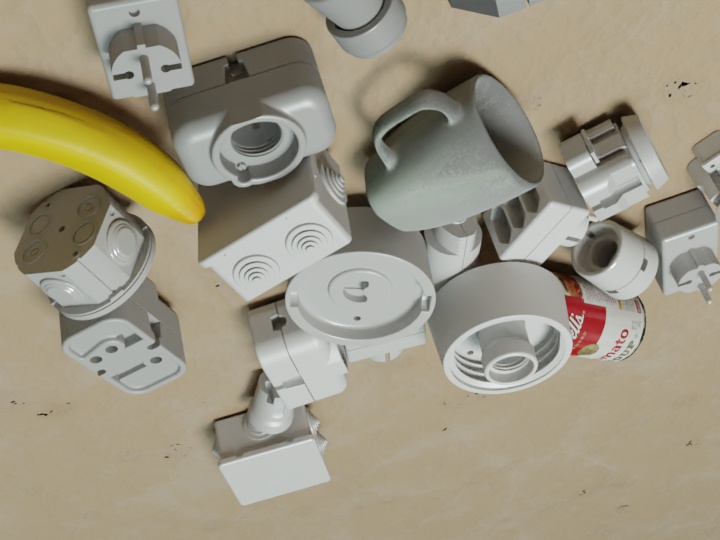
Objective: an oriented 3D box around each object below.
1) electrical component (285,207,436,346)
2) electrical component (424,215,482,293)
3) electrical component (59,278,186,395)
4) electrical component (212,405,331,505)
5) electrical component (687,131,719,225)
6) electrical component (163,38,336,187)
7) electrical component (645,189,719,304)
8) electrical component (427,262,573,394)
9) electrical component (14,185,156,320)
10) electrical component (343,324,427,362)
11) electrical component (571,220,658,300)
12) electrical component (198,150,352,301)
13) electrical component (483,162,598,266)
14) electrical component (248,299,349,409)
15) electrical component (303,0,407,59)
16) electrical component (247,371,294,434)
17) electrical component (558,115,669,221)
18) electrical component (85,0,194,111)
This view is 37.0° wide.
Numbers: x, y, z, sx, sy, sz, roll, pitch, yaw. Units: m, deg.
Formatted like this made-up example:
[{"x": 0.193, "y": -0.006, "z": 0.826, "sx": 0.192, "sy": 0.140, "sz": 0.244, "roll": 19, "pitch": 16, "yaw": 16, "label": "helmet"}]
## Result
[{"x": 0.000, "y": 0.000, "z": 0.788, "sx": 0.108, "sy": 0.060, "sz": 0.108, "roll": -1, "pitch": 140, "yaw": 0, "label": "electrical component"}, {"x": 0.069, "y": -0.021, "z": 0.807, "sx": 0.043, "sy": 0.043, "sz": 0.081, "roll": -10, "pitch": 143, "yaw": -9, "label": "electrical component"}, {"x": -0.173, "y": 0.041, "z": 0.780, "sx": 0.054, "sy": 0.059, "sz": 0.095, "roll": -26, "pitch": 142, "yaw": 13, "label": "electrical component"}, {"x": -0.081, "y": 0.166, "z": 0.986, "sx": 0.100, "sy": 0.048, "sz": 0.099, "roll": -16, "pitch": 144, "yaw": -1, "label": "electrical component"}, {"x": 0.293, "y": -0.065, "z": 0.827, "sx": 0.058, "sy": 0.057, "sz": 0.078, "roll": -36, "pitch": 139, "yaw": 24, "label": "electrical component"}, {"x": -0.066, "y": -0.092, "z": 0.651, "sx": 0.095, "sy": 0.059, "sz": 0.053, "roll": -17, "pitch": 143, "yaw": 1, "label": "electrical component"}, {"x": 0.270, "y": -0.007, "z": 0.876, "sx": 0.047, "sy": 0.075, "sz": 0.083, "roll": -19, "pitch": 143, "yaw": 3, "label": "electrical component"}, {"x": 0.109, "y": 0.052, "z": 0.817, "sx": 0.108, "sy": 0.060, "sz": 0.108, "roll": -5, "pitch": 139, "yaw": -4, "label": "electrical component"}, {"x": -0.177, "y": -0.012, "z": 0.695, "sx": 0.080, "sy": 0.080, "sz": 0.051, "roll": -26, "pitch": 137, "yaw": 12, "label": "electrical component"}, {"x": 0.017, "y": 0.049, "z": 0.875, "sx": 0.066, "sy": 0.047, "sz": 0.076, "roll": -14, "pitch": 144, "yaw": -4, "label": "electrical component"}, {"x": 0.204, "y": -0.010, "z": 0.867, "sx": 0.047, "sy": 0.055, "sz": 0.055, "roll": 26, "pitch": 126, "yaw": -38, "label": "electrical component"}, {"x": -0.055, "y": -0.038, "z": 0.693, "sx": 0.100, "sy": 0.099, "sz": 0.048, "roll": -30, "pitch": 129, "yaw": 17, "label": "electrical component"}, {"x": 0.146, "y": -0.039, "z": 0.811, "sx": 0.077, "sy": 0.047, "sz": 0.065, "roll": 10, "pitch": 136, "yaw": -31, "label": "electrical component"}, {"x": -0.046, "y": 0.064, "z": 0.864, "sx": 0.059, "sy": 0.053, "sz": 0.095, "roll": -19, "pitch": 143, "yaw": 2, "label": "electrical component"}, {"x": -0.003, "y": -0.152, "z": 0.609, "sx": 0.045, "sy": 0.045, "sz": 0.055, "roll": -28, "pitch": 142, "yaw": 15, "label": "electrical component"}, {"x": -0.074, "y": 0.112, "z": 0.929, "sx": 0.040, "sy": 0.040, "sz": 0.046, "roll": -1, "pitch": 135, "yaw": -20, "label": "electrical component"}, {"x": 0.184, "y": -0.076, "z": 0.771, "sx": 0.057, "sy": 0.058, "sz": 0.078, "roll": -27, "pitch": 142, "yaw": 17, "label": "electrical component"}, {"x": -0.117, "y": -0.119, "z": 0.581, "sx": 0.047, "sy": 0.076, "sz": 0.065, "roll": -12, "pitch": 143, "yaw": -7, "label": "electrical component"}]
